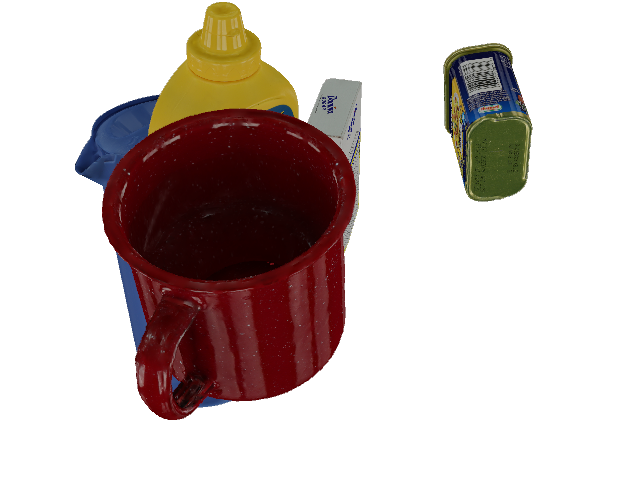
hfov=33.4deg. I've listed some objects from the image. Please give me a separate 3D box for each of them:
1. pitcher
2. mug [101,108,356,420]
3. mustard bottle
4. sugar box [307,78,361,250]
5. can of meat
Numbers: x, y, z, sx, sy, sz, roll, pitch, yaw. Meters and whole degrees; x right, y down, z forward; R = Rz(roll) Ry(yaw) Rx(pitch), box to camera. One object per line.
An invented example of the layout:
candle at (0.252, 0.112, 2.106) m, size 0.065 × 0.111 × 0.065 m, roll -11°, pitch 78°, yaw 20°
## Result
pitcher at (-0.094, 0.007, 0.870) m, size 0.149 × 0.243 × 0.145 m, roll 5°, pitch 30°, yaw 13°
mug at (-0.036, 0.018, 0.410) m, size 0.093 × 0.117 × 0.081 m, roll 14°, pitch -39°, yaw 15°
mustard bottle at (-0.056, -0.051, 0.629) m, size 0.096 × 0.192 × 0.058 m, roll -28°, pitch 49°, yaw -31°
sugar box at (0.013, -0.074, 1.122) m, size 0.048 × 0.176 × 0.093 m, roll 8°, pitch 46°, yaw 11°
can of meat at (0.137, -0.095, 0.874) m, size 0.057 × 0.084 × 0.102 m, roll -8°, pitch -40°, yaw 1°
